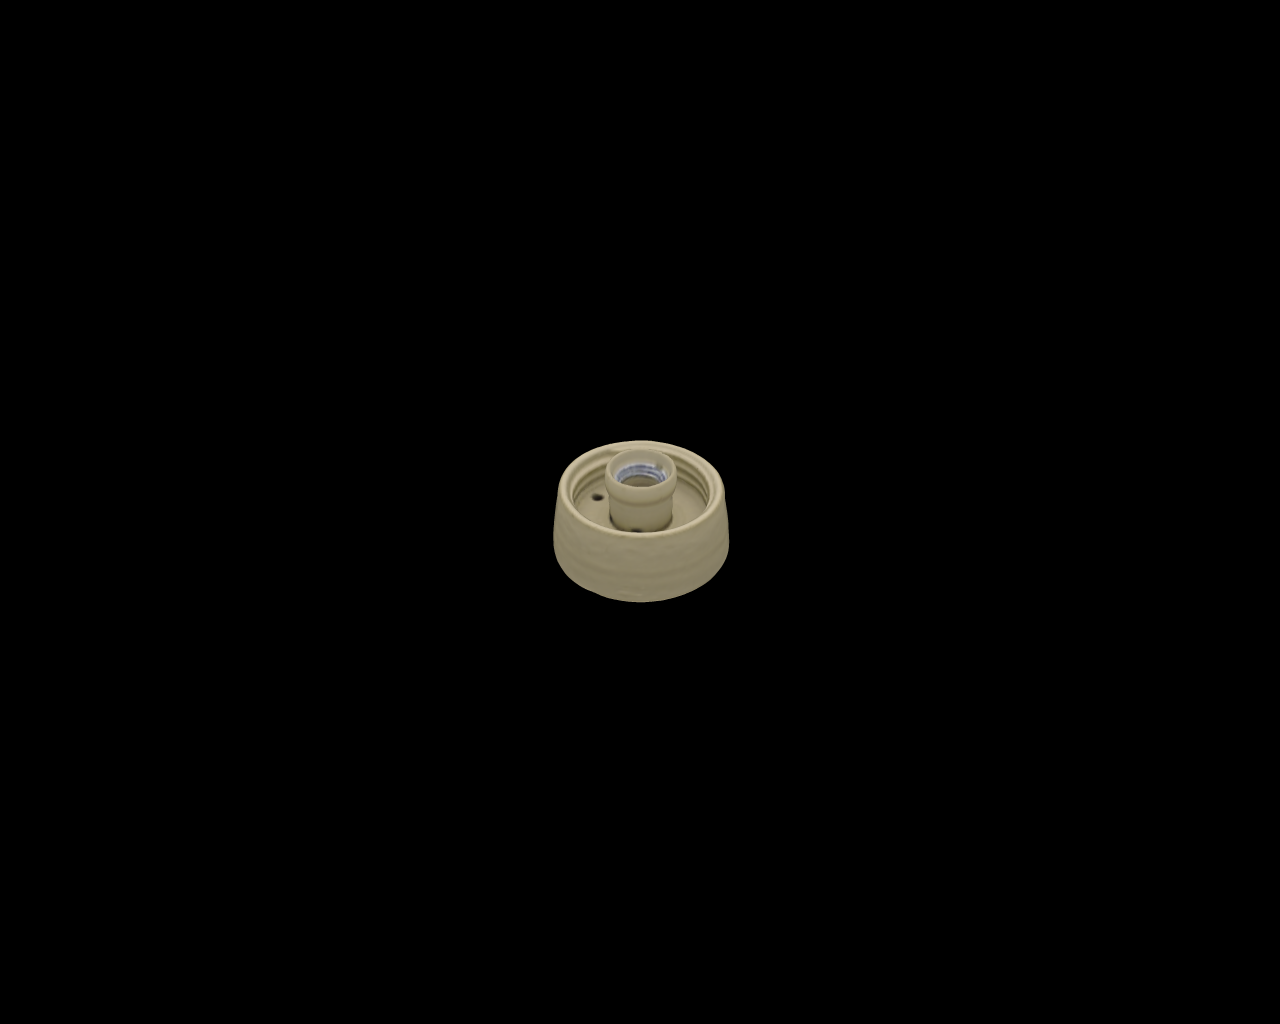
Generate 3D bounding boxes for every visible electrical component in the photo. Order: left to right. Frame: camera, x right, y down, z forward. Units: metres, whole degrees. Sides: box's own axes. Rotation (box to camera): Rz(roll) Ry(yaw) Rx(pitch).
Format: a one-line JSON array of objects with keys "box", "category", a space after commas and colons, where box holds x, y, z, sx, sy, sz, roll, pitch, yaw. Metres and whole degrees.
[{"box": [0.001, -0.003, 0.650, 0.108, 0.060, 0.108, 0, 38, 0], "category": "electrical component"}]
